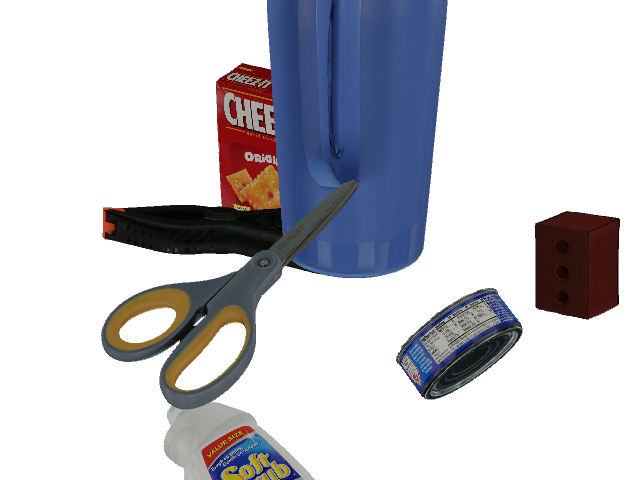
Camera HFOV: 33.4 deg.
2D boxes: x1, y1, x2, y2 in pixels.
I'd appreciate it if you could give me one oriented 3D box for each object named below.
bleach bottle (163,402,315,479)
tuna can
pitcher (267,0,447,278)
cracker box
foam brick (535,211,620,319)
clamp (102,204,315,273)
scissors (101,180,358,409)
[{"bbox_3d":[-0.060,0.198,0.824,0.102,0.068,0.251,-19,33,-26],"label":"bleach bottle"},{"bbox_3d":[0.097,0.073,0.737,0.086,0.034,0.086,-29,-23,-14],"label":"tuna can"},{"bbox_3d":[0.022,-0.097,0.768,0.149,0.243,0.145,-12,24,-27],"label":"pitcher"},{"bbox_3d":[-0.045,-0.097,1.337,0.164,0.214,0.072,17,37,24],"label":"cracker box"},{"bbox_3d":[0.215,0.020,0.892,0.053,0.078,0.051,11,22,43],"label":"foam brick"},{"bbox_3d":[-0.078,-0.006,0.895,0.210,0.036,0.164,2,13,-6],"label":"clamp"},{"bbox_3d":[-0.054,0.018,0.624,0.096,0.016,0.201,11,43,17],"label":"scissors"}]
